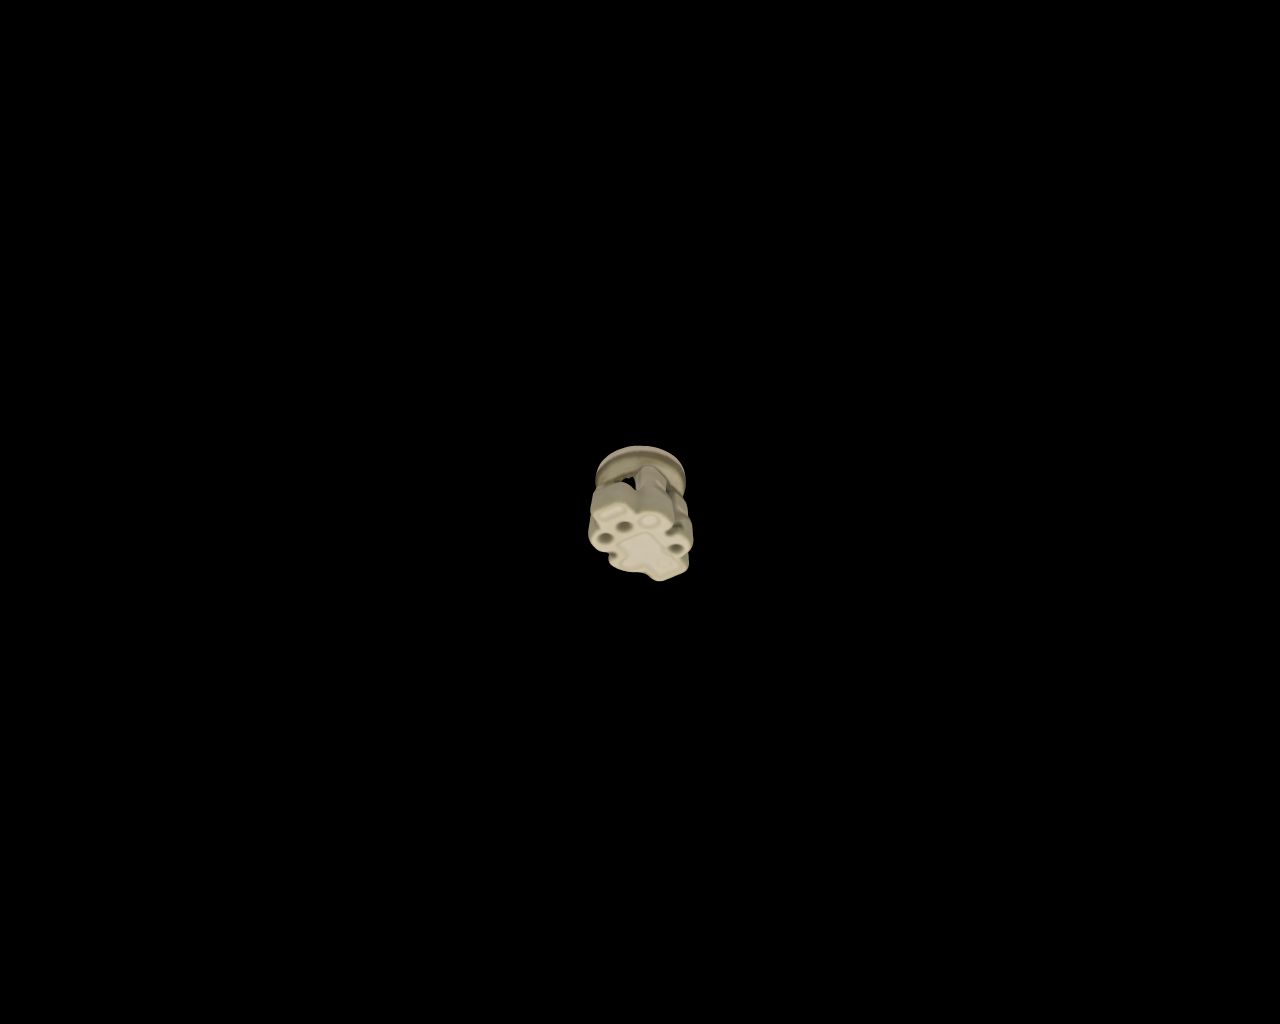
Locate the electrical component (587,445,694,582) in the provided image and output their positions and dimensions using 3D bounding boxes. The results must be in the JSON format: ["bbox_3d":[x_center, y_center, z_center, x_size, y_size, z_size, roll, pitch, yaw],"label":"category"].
[{"bbox_3d":[0.001,-0.003,0.650,0.058,0.057,0.078,-22,-45,24],"label":"electrical component"}]
